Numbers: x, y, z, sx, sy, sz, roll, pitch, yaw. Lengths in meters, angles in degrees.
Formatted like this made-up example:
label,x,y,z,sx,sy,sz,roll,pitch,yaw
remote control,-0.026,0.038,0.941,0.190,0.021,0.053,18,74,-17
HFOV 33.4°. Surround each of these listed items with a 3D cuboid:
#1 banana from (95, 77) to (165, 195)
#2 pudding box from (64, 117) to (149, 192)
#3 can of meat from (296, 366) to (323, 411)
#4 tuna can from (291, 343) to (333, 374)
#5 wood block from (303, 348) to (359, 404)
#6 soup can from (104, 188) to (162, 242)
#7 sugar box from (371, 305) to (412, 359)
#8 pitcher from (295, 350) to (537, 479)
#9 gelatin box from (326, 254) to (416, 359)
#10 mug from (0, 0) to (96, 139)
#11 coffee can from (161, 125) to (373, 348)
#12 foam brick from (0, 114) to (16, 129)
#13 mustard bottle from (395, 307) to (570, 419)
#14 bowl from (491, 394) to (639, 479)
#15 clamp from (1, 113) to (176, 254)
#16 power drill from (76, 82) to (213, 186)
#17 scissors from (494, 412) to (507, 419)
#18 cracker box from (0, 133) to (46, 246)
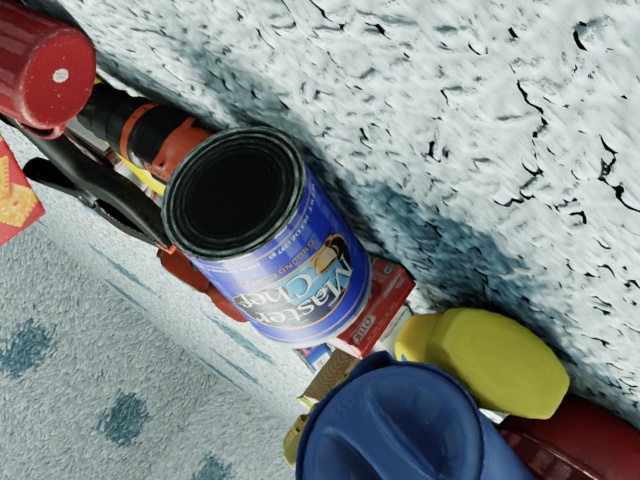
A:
label,x,y,z,sx,sy,sz,roll,pitch,yaw
banana,-0.170,-0.088,0.947,0.070,0.037,0.197,29,166,32
pudding box,-0.221,-0.098,1.049,0.114,0.039,0.090,30,166,25
can of meat,0.021,0.177,1.306,0.057,0.084,0.102,37,168,0
tuna can,-0.022,0.116,1.267,0.086,0.033,0.086,50,173,8
wood block,0.096,0.195,1.148,0.206,0.090,0.090,38,169,-10
soup can,-0.203,-0.044,1.135,0.068,0.068,0.102,33,168,16
sugar box,0.007,0.053,0.963,0.176,0.048,0.093,32,168,29
pitcher,0.094,0.198,0.769,0.145,0.149,0.242,22,166,37
gelatin box,0.021,0.044,0.824,0.089,0.073,0.030,22,161,52
mug,-0.225,-0.125,0.818,0.082,0.093,0.117,25,140,26
coffee can,-0.033,0.001,0.741,0.103,0.102,0.140,29,165,33
foam brick,-0.321,-0.157,1.076,0.051,0.053,0.078,23,163,51
mustard bottle,0.106,0.092,0.803,0.096,0.058,0.192,33,169,-7
bowl,0.206,0.164,0.800,0.162,0.055,0.162,35,168,8
clamp,-0.219,-0.058,1.011,0.210,0.036,0.164,31,160,15
power drill,-0.105,-0.045,0.881,0.185,0.057,0.187,31,167,29
scissors,0.172,0.165,0.996,0.096,0.016,0.201,34,168,18
cracker box,-0.366,-0.115,1.035,0.164,0.072,0.213,38,156,32
